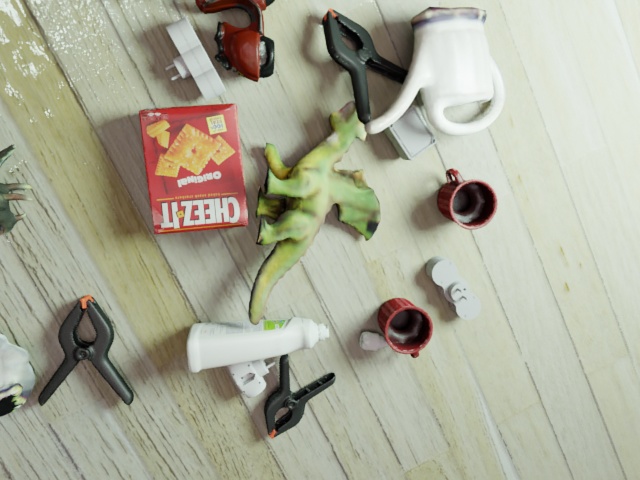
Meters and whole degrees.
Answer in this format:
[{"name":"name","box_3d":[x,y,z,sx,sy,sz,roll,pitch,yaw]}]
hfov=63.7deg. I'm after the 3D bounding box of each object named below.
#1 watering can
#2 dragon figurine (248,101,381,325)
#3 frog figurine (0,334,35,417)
[{"name":"watering can","box_3d":[0.203,-0.288,0.883,0.350,0.104,0.223,-13,96,-34]},{"name":"dragon figurine","box_3d":[0.003,-0.047,0.929,0.243,0.123,0.408,4,98,-17]},{"name":"frog figurine","box_3d":[-0.577,0.224,0.892,0.137,0.121,0.162,-37,66,7]}]
